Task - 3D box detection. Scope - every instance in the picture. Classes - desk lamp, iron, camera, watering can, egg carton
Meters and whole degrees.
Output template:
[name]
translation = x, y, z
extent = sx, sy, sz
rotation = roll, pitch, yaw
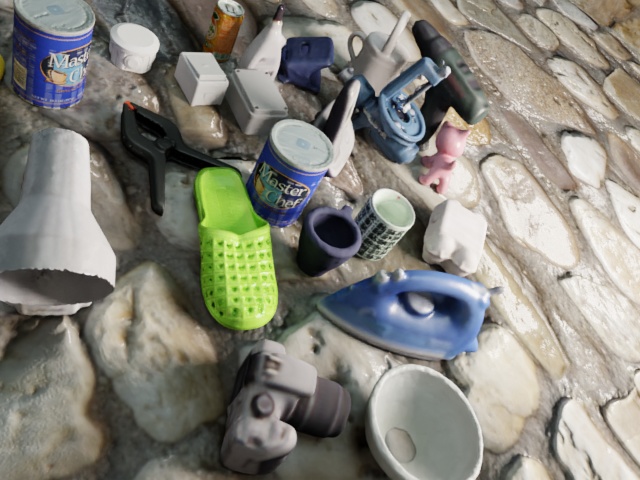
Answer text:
[desk lamp]
translation = -0.288, 0.000, 0.612
extent = 0.118, 0.213, 0.203
rotation = 5, 51, -27
[iron]
translation = 0.137, 0.087, 0.839
extent = 0.259, 0.141, 0.118
rotation = 13, 48, -21
[camera]
translation = -0.033, 0.198, 0.675
extent = 0.137, 0.100, 0.143
rotation = 21, 46, -13
[watering can]
translation = 0.144, -0.391, 1.209
extent = 0.173, 0.194, 0.101
rotation = 16, 47, -18
[egg carton]
translation = 0.241, -0.006, 1.030
extent = 0.107, 0.069, 0.150
rotation = 30, 44, -5

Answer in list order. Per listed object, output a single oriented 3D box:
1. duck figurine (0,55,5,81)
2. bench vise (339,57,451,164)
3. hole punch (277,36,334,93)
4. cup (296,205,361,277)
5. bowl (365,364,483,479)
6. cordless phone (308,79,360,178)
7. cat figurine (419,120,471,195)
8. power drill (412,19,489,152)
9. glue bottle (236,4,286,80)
[duck figurine]
translation = -0.492, -0.265, 0.806
extent = 0.077, 0.086, 0.105
rotation = 31, 44, -3
[bench vise]
translation = 0.132, -0.268, 1.079
extent = 0.207, 0.219, 0.121
rotation = 26, 45, -9
[hole punch]
translation = -0.029, -0.368, 1.161
extent = 0.101, 0.091, 0.108
rotation = 16, 47, -18
[cup]
translation = 0.008, 0.003, 0.867
extent = 0.091, 0.095, 0.118
rotation = 34, 44, -1
[bowl]
translation = 0.121, 0.251, 0.739
extent = 0.168, 0.074, 0.167
rotation = 16, 47, -18
[cordless phone]
translation = 0.039, -0.214, 1.004
extent = 0.094, 0.185, 0.148
rotation = 29, 44, -5
[cat figurine]
translation = 0.256, -0.175, 1.146
extent = 0.067, 0.117, 0.128
rotation = 23, 45, -12
[power drill]
translation = 0.224, -0.296, 1.165
extent = 0.076, 0.208, 0.229
rotation = -29, 71, -42
[glue bottle]
translation = -0.098, -0.355, 1.051
extent = 0.078, 0.173, 0.037
rotation = -13, 61, -37
